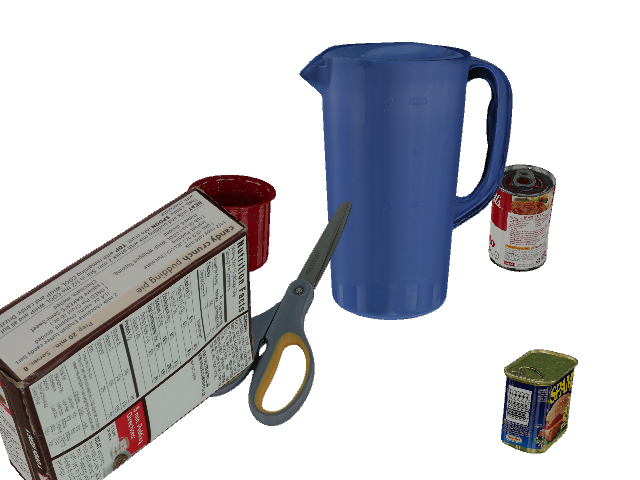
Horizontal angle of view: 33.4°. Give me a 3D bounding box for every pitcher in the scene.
[{"bbox_3d":[0.075,-0.057,0.968,0.149,0.243,0.144,14,22,39],"label":"pitcher"}]

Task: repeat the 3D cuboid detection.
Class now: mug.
[{"bbox_3d":[-0.093,-0.021,1.152,0.093,0.081,0.117,6,25,7],"label":"mug"}]

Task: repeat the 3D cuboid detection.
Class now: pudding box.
[{"bbox_3d":[-0.079,0.043,0.432,0.039,0.090,0.113,34,55,28],"label":"pudding box"}]

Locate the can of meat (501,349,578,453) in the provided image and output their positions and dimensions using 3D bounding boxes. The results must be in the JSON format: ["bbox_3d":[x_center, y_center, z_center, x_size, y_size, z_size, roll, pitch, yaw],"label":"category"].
[{"bbox_3d":[0.237,0.174,1.161,0.058,0.084,0.101,12,16,31],"label":"can of meat"}]

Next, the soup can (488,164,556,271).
[{"bbox_3d":[0.225,-0.025,1.195,0.068,0.102,0.068,-1,33,1],"label":"soup can"}]

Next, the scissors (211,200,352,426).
[{"bbox_3d":[-0.035,0.044,0.765,0.096,0.201,0.016,0,-43,10],"label":"scissors"}]
